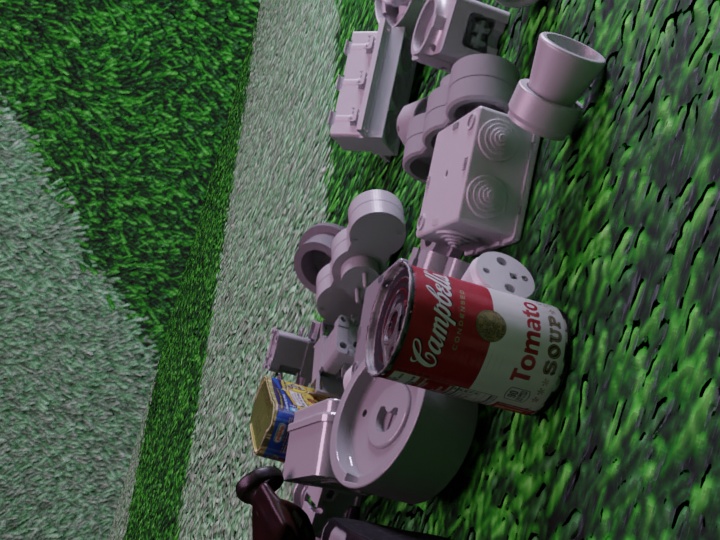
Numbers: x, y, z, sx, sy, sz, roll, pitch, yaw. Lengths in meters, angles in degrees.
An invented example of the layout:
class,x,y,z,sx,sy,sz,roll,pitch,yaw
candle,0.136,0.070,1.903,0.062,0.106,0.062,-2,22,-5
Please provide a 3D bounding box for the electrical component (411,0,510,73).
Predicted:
class,x,y,z,sx,sy,sz,roll,pitch,yaw
electrical component,0.079,-0.197,0.905,0.089,0.056,0.050,-154,80,-75

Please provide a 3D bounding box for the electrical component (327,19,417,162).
class,x,y,z,sx,sy,sz,roll,pitch,yaw
electrical component,0.014,-0.182,1.094,0.079,0.063,0.121,40,-121,-60

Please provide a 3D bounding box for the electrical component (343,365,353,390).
class,x,y,z,sx,sy,sz,roll,pitch,yaw
electrical component,0.002,0.098,0.926,0.061,0.035,0.035,133,150,-65

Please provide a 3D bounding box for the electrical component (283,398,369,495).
class,x,y,z,sx,sy,sz,roll,pitch,yaw
electrical component,-0.009,0.139,0.837,0.113,0.078,0.057,144,136,-68

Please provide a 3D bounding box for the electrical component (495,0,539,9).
class,x,y,z,sx,sy,sz,roll,pitch,yaw
electrical component,0.116,-0.229,0.806,0.047,0.055,0.055,-95,25,-46

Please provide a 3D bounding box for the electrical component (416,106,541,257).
class,x,y,z,sx,sy,sz,roll,pitch,yaw
electrical component,0.082,-0.062,0.764,0.100,0.048,0.099,159,125,-72

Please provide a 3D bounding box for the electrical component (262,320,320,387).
class,x,y,z,sx,sy,sz,roll,pitch,yaw
electrical component,-0.066,0.090,1.130,0.042,0.064,0.081,-173,99,-74

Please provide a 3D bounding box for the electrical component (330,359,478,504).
class,x,y,z,sx,sy,sz,roll,pitch,yaw
electrical component,0.035,0.105,0.726,0.108,0.060,0.108,-44,31,35

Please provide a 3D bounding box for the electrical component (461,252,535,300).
class,x,y,z,sx,sy,sz,roll,pitch,yaw
electrical component,0.081,0.022,0.688,0.045,0.045,0.055,-91,22,-48

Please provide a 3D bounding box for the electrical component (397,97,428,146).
class,x,y,z,sx,sy,sz,roll,pitch,yaw
electrical component,0.055,-0.127,0.944,0.081,0.043,0.043,-173,99,-76

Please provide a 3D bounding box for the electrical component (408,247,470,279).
class,x,y,z,sx,sy,sz,roll,pitch,yaw
electrical component,0.057,0.020,0.756,0.078,0.058,0.057,-162,91,-76

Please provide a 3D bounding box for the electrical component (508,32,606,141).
class,x,y,z,sx,sy,sz,roll,pitch,yaw
electrical component,0.123,-0.115,0.677,0.045,0.045,0.055,-100,29,-59

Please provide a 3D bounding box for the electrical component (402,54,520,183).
class,x,y,z,sx,sy,sz,roll,pitch,yaw
electrical component,0.079,-0.129,0.841,0.138,0.052,0.073,133,149,-61

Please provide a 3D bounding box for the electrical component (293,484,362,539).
class,x,y,z,sx,sy,sz,roll,pitch,yaw
electrical component,-0.029,0.198,0.916,0.055,0.048,0.066,21,95,68

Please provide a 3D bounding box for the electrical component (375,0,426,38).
class,x,y,z,sx,sy,sz,roll,pitch,yaw
electrical component,0.059,-0.287,1.109,0.099,0.064,0.099,-28,58,58

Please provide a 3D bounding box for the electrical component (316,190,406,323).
class,x,y,z,sx,sy,sz,roll,pitch,yaw
electrical component,0.000,0.000,0.998,0.073,0.052,0.138,-94,25,-52

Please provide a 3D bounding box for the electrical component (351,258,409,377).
class,x,y,z,sx,sy,sz,roll,pitch,yaw
electrical component,0.032,0.046,0.836,0.100,0.048,0.099,137,146,-64

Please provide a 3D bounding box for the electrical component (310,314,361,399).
class,x,y,z,sx,sy,sz,roll,pitch,yaw
electrical component,-0.014,0.078,0.992,0.063,0.042,0.081,125,156,-44
